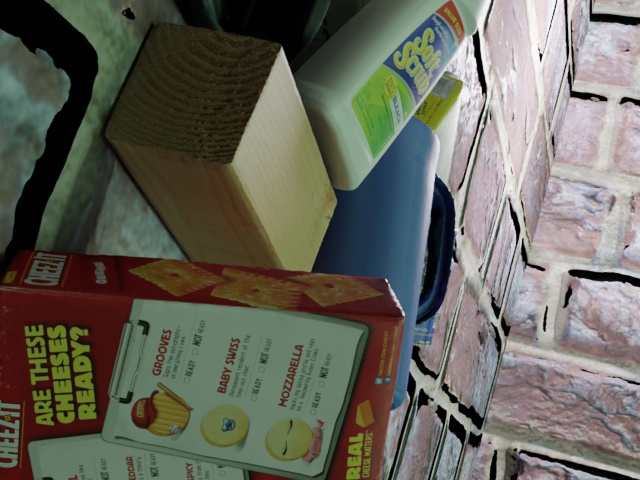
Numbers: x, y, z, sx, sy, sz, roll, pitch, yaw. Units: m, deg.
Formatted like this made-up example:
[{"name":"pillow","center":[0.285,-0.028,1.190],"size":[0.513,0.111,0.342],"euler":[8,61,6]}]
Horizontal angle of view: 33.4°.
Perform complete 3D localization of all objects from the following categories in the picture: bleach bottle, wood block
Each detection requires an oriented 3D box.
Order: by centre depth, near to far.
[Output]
[{"name":"wood block","center":[-0.059,-0.048,0.737],"size":[0.206,0.090,0.090],"euler":[67,39,-63]},{"name":"bleach bottle","center":[0.064,-0.159,0.841],"size":[0.250,0.068,0.102],"euler":[-52,142,-24]}]

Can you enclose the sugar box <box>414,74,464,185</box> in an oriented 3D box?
[{"name":"sugar box","center":[0.109,-0.084,1.136],"size":[0.093,0.048,0.176],"euler":[-56,162,-36]}]

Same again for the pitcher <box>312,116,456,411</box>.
[{"name":"pitcher","center":[0.035,0.022,0.898],"size":[0.145,0.149,0.243],"euler":[73,22,-66]}]

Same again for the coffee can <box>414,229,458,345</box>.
[{"name":"coffee can","center":[0.099,0.044,1.268],"size":[0.102,0.103,0.140],"euler":[9,94,-72]}]

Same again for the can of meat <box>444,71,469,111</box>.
[{"name":"can of meat","center":[0.120,-0.148,1.221],"size":[0.102,0.057,0.083],"euler":[-44,175,19]}]

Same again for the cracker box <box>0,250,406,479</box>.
[{"name":"cracker box","center":[-0.071,0.097,0.600],"size":[0.072,0.213,0.164],"euler":[-108,-155,-71]}]
